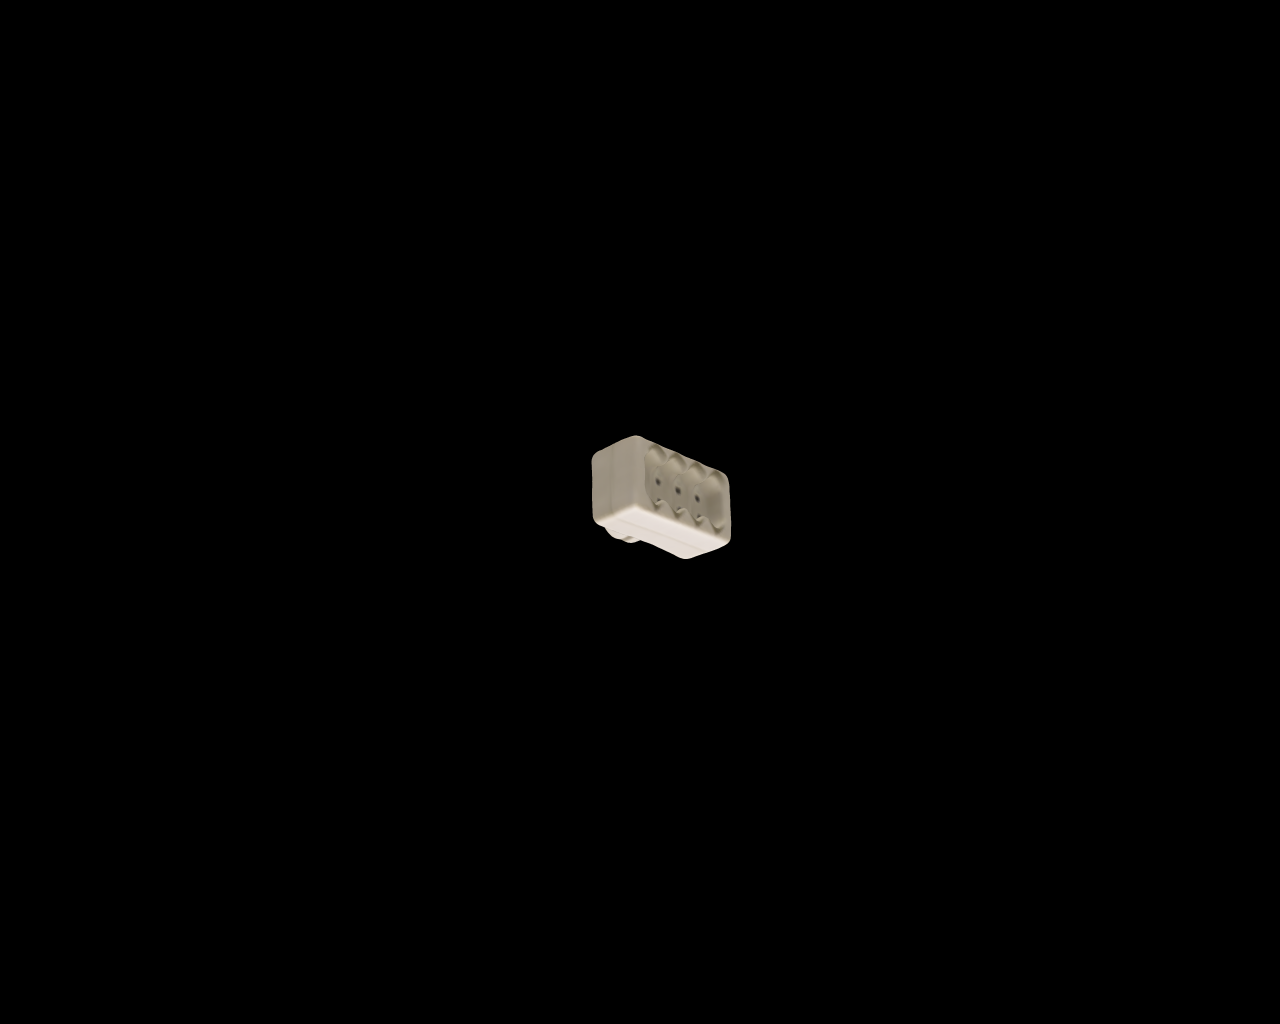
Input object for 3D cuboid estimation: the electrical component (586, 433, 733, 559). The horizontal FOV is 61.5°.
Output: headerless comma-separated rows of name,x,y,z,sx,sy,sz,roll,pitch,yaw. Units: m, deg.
electrical component,0.001,-0.003,0.650,0.075,0.047,0.083,-21,-31,40
